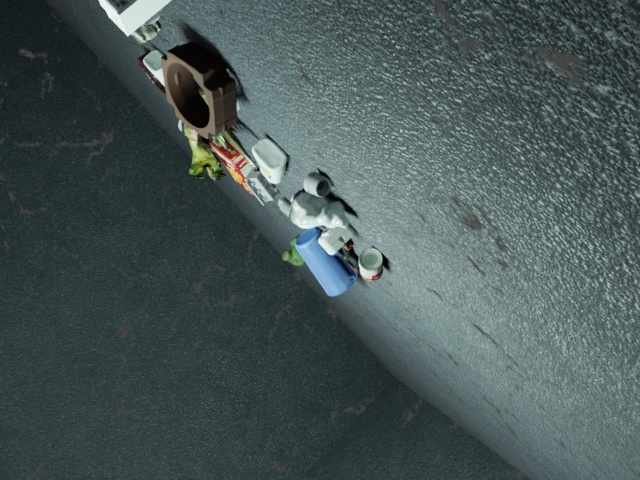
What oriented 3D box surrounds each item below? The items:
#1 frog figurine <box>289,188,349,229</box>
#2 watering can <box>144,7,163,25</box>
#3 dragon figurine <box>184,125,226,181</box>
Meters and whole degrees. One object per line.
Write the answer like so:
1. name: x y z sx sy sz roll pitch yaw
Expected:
1. frog figurine: 0.004 -0.068 1.356 0.160 0.121 0.138 35 -159 11
2. watering can: -0.489 -0.586 1.136 0.226 0.103 0.349 38 -164 15
3. dragon figurine: -0.448 -0.352 1.965 0.410 0.122 0.243 175 80 -85
